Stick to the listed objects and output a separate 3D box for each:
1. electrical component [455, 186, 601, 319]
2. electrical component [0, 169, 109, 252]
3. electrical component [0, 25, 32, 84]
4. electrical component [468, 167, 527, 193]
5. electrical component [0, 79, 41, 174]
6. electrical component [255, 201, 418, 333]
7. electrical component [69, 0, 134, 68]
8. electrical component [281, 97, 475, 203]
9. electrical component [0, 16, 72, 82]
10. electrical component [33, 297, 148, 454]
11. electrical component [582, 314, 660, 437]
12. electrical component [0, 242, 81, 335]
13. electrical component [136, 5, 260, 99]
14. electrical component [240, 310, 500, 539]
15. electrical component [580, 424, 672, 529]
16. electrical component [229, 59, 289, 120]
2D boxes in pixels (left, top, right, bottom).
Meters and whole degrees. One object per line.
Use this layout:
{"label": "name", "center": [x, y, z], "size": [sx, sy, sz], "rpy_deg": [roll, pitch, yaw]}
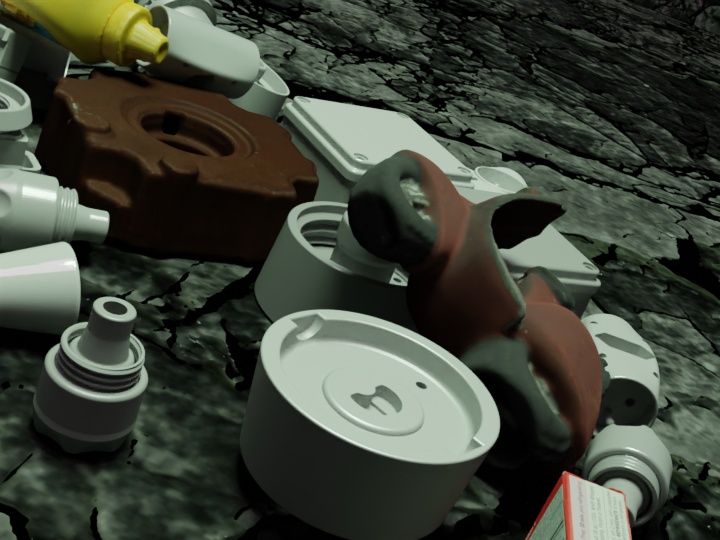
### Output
{"label": "electrical component", "center": [0.079, -0.006, 0.697], "size": [0.109, 0.056, 0.108], "rpy_deg": [5, 29, -32]}
{"label": "electrical component", "center": [-0.164, -0.028, 0.561], "size": [0.062, 0.043, 0.043], "rpy_deg": [10, 27, -26]}
{"label": "electrical component", "center": [-0.252, -0.133, 0.664], "size": [0.054, 0.059, 0.095], "rpy_deg": [26, 3, 5]}
{"label": "electrical component", "center": [0.083, -0.057, 0.819], "size": [0.079, 0.044, 0.077], "rpy_deg": [28, 25, 11]}
{"label": "electrical component", "center": [-0.215, -0.074, 0.597], "size": [0.078, 0.057, 0.058], "rpy_deg": [2, 31, -36]}
{"label": "electrical component", "center": [0.000, 0.000, 0.616], "size": [0.108, 0.060, 0.108], "rpy_deg": [18, 25, -9]}
{"label": "electrical component", "center": [-0.220, -0.195, 0.832], "size": [0.096, 0.061, 0.061], "rpy_deg": [-6, 37, -45]}
{"label": "electrical component", "center": [0.007, -0.072, 0.774], "size": [0.109, 0.056, 0.108], "rpy_deg": [3, 30, -35]}
{"label": "electrical component", "center": [-0.248, -0.162, 0.767], "size": [0.081, 0.043, 0.043], "rpy_deg": [14, 26, -15]}
{"label": "electrical component", "center": [-0.108, 0.041, 0.443], "size": [0.043, 0.062, 0.043], "rpy_deg": [18, 25, -9]}
{"label": "electrical component", "center": [0.129, 0.056, 0.628], "size": [0.079, 0.043, 0.077], "rpy_deg": [20, 25, -4]}
{"label": "electrical component", "center": [-0.166, 0.009, 0.489], "size": [0.065, 0.044, 0.044], "rpy_deg": [-1, 33, -32]}
{"label": "electrical component", "center": [-0.125, -0.147, 0.755], "size": [0.077, 0.043, 0.079], "rpy_deg": [14, -16, -43]}
{"label": "electrical component", "center": [0.000, 0.072, 0.470], "size": [0.108, 0.060, 0.108], "rpy_deg": [18, 25, -8]}
{"label": "electrical component", "center": [0.130, 0.105, 0.529], "size": [0.043, 0.043, 0.062], "rpy_deg": [26, 26, 10]}
{"label": "electrical component", "center": [-0.107, -0.143, 0.835], "size": [0.099, 0.064, 0.099], "rpy_deg": [34, 17, -12]}
